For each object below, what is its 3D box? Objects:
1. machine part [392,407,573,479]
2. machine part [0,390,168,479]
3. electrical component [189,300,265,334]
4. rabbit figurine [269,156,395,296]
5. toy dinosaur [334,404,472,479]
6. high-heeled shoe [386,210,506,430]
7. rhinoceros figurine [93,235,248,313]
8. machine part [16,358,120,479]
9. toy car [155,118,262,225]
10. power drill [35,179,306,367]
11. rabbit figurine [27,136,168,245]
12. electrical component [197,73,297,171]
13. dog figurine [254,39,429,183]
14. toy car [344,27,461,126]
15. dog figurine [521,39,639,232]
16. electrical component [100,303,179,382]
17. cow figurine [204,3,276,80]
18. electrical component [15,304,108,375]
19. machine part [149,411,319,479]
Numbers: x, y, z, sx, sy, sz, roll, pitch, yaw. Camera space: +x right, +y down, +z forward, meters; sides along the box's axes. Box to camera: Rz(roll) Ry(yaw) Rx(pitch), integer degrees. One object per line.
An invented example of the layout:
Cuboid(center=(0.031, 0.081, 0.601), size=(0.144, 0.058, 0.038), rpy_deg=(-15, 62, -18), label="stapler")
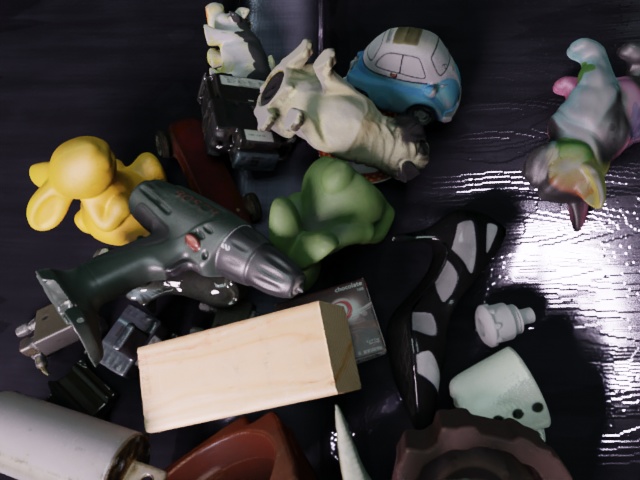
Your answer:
Cuboid(center=(0.145, 0.246, 0.504), size=(0.179, 0.056, 0.179), rpy_deg=(1, 96, 7), label="machine part")
Cuboid(center=(-0.264, 0.209, 0.542), size=(0.243, 0.079, 0.079), rpy_deg=(10, 68, 16), label="machine part")
Cuboid(center=(-0.107, 0.103, 0.647), size=(0.094, 0.021, 0.063), rpy_deg=(11, 69, 10), label="electrical component")
Cuboid(center=(-0.001, -0.002, 0.626), size=(0.121, 0.159, 0.170), rpy_deg=(34, 89, 9), label="rabbit figurine")
Cuboid(center=(0.115, 0.312, 0.423), size=(0.131, 0.192, 0.405), rpy_deg=(-25, 72, -38), label="toy dinosaur")
Cuboid(center=(0.154, 0.083, 0.606), size=(0.145, 0.086, 0.248), rpy_deg=(1, 73, -9), label="high-heeled shoe")
Cuboid(center=(-0.175, 0.039, 0.640), size=(0.190, 0.073, 0.112), rpy_deg=(10, 51, 10), label="rhinoceros figurine")
Cuboid(center=(-0.301, 0.211, 0.615), size=(0.084, 0.039, 0.139), rpy_deg=(38, 74, 14), label="machine part")
Cuboid(center=(-0.149, -0.082, 0.715), size=(0.089, 0.053, 0.202), rpy_deg=(-20, 66, -25), label="toy car")
Cuboid(center=(-0.159, 0.032, 0.544), size=(0.207, 0.085, 0.232), rpy_deg=(-38, 57, -25), label="power drill")
Cuboid(center=(-0.276, -0.070, 0.661), size=(0.162, 0.173, 0.122), rpy_deg=(-6, 70, -1), label="rabbit figurine")
Cuboid(center=(-0.097, -0.154, 0.713), size=(0.115, 0.058, 0.134), rpy_deg=(0, 57, -25), label="electrical component")
Cuboid(center=(0.028, -0.143, 0.674), size=(0.121, 0.190, 0.172), rpy_deg=(-55, 35, 11), label="dog figurine")
Cuboid(center=(0.115, -0.227, 0.709), size=(0.162, 0.102, 0.109), rpy_deg=(18, 52, 9), label="toy car")
Cuboid(center=(0.349, -0.120, 0.651), size=(0.192, 0.108, 0.219), rpy_deg=(8, 72, 7), label="dog figurine")
Cuboid(center=(-0.212, 0.115, 0.601), size=(0.048, 0.119, 0.075), rpy_deg=(25, 74, 15), label="electrical component")
Cuboid(center=(-0.120, -0.284, 0.791), size=(0.098, 0.068, 0.167), rpy_deg=(-9, 69, -4), label="cow figurine")
Cuboid(center=(-0.316, 0.114, 0.657), size=(0.102, 0.045, 0.078), rpy_deg=(-29, 38, -10), label="electrical component")
Cuboid(center=(-0.091, 0.263, 0.479), size=(0.201, 0.201, 0.087), rpy_deg=(-32, 103, -9), label="machine part")
